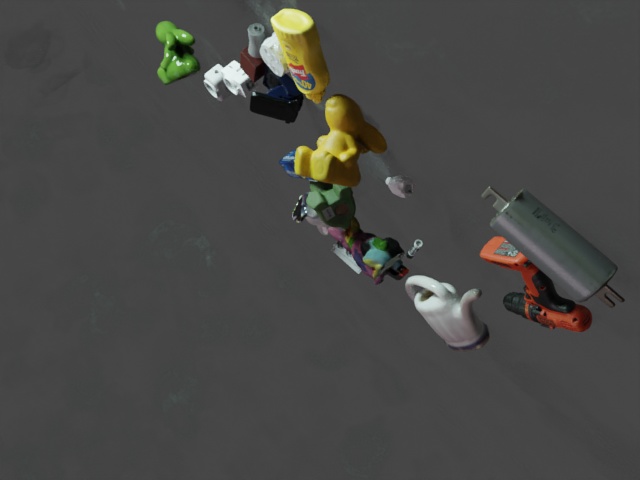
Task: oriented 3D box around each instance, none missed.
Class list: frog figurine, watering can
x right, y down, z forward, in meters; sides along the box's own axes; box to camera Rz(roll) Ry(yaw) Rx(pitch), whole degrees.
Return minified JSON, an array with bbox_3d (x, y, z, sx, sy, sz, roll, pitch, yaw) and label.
[{"bbox_3d":[0.005,-0.081,1.606,0.159,0.124,0.136,14,167,-19],"label":"frog figurine"},{"bbox_3d":[0.327,0.178,1.245,0.223,0.105,0.347,49,167,-12],"label":"watering can"}]
